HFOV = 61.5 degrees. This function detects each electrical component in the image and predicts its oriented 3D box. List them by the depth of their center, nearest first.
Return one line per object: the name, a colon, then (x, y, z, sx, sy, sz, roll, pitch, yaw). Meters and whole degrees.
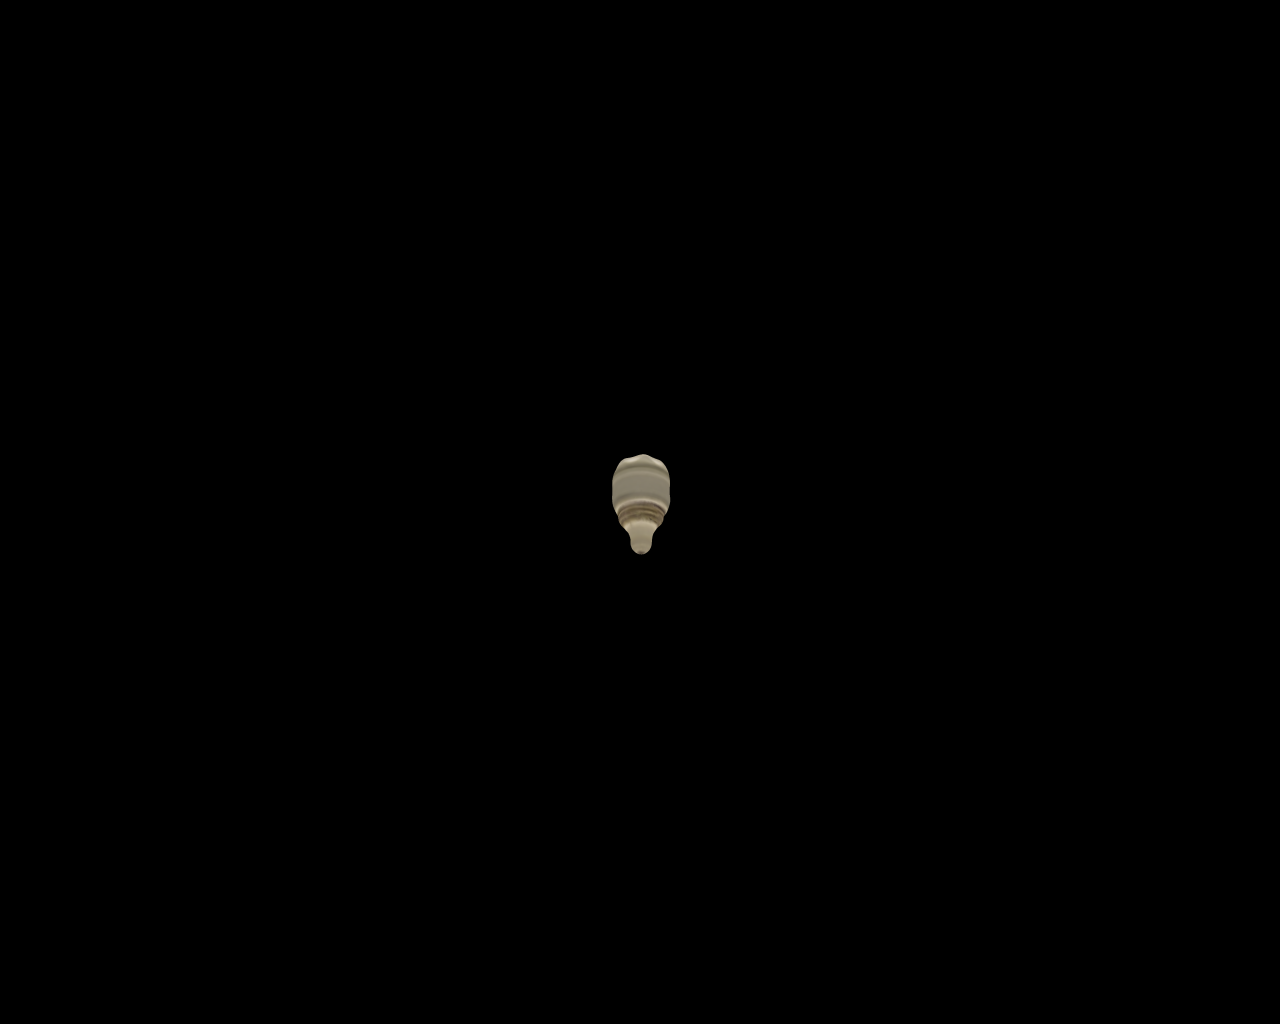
electrical component: (0.001, -0.003, 0.650, 0.035, 0.061, 0.035, 0, -27, 0)
